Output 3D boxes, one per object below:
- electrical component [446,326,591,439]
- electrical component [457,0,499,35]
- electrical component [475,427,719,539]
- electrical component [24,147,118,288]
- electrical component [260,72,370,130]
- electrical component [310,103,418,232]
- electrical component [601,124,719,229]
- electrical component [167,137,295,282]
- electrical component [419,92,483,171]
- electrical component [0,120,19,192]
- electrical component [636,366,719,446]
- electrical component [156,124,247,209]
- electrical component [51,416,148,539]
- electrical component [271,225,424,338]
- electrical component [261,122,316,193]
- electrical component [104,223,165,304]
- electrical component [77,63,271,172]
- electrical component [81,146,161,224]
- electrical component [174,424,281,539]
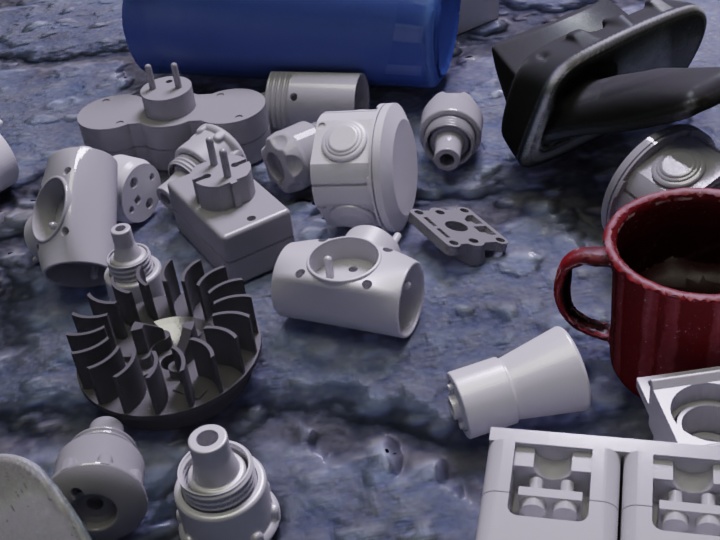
[{"bbox_3d":[0.076,0.058,0.535,0.065,0.044,0.044,-18,38,-6],"label":"electrical component"},{"bbox_3d":[0.061,-0.273,0.887,0.089,0.150,0.062,-27,42,-25],"label":"electrical component"},{"bbox_3d":[0.122,0.116,0.403,0.150,0.089,0.061,3,45,13],"label":"electrical component"},{"bbox_3d":[-0.186,-0.027,0.678,0.079,0.044,0.077,-24,61,41],"label":"electrical component"},{"bbox_3d":[-0.037,-0.124,0.795,0.081,0.043,0.043,4,38,15],"label":"electrical component"},{"bbox_3d":[0.004,-0.064,0.679,0.051,0.080,0.080,0,37,17],"label":"electrical component"},{"bbox_3d":[0.183,-0.038,0.614,0.080,0.080,0.051,-23,44,-20],"label":"electrical component"},{"bbox_3d":[-0.084,-0.047,0.672,0.047,0.075,0.083,-25,40,-22],"label":"electrical component"},{"bbox_3d":[0.062,-0.092,0.735,0.043,0.043,0.062,0,38,10],"label":"electrical component"},{"bbox_3d":[-0.298,-0.094,0.791,0.138,0.052,0.074,18,44,31],"label":"electrical component"},{"bbox_3d":[0.192,0.077,0.471,0.121,0.063,0.078,-8,37,-1],"label":"electrical component"},{"bbox_3d":[-0.110,-0.066,0.729,0.048,0.048,0.062,23,53,34],"label":"electrical component"},{"bbox_3d":[-0.125,0.096,0.517,0.048,0.048,0.062,-9,30,-2],"label":"electrical component"},{"bbox_3d":[0.000,0.000,0.621,0.077,0.044,0.079,9,40,21],"label":"electrical component"},{"bbox_3d":[-0.033,-0.082,0.738,0.062,0.043,0.043,-28,41,-27],"label":"electrical component"},{"bbox_3d":[-0.133,0.001,0.628,0.035,0.061,0.035,-5,37,3],"label":"electrical component"},{"bbox_3d":[-0.136,-0.115,0.773,0.138,0.073,0.052,-2,37,7],"label":"electrical component"},{"bbox_3d":[-0.169,-0.057,0.726,0.055,0.045,0.045,14,42,26],"label":"electrical component"},{"bbox_3d":[-0.063,0.097,0.487,0.048,0.062,0.048,-5,37,4],"label":"electrical component"}]
